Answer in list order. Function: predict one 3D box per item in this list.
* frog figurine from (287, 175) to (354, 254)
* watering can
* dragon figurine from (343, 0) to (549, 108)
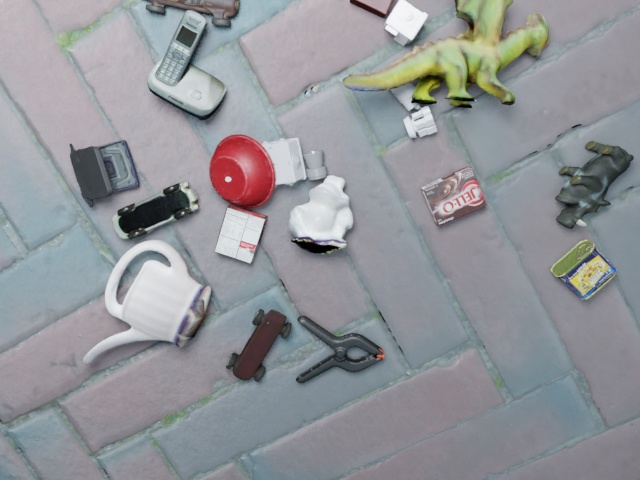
[{"bbox_3d":[0.003,-0.055,1.096,0.137,0.120,0.162,1,68,12],"label":"frog figurine"},{"bbox_3d":[-0.381,0.169,1.152,0.224,0.105,0.344,27,103,-4],"label":"watering can"},{"bbox_3d":[0.254,-0.374,0.962,0.410,0.123,0.241,4,100,-15],"label":"dragon figurine"}]
